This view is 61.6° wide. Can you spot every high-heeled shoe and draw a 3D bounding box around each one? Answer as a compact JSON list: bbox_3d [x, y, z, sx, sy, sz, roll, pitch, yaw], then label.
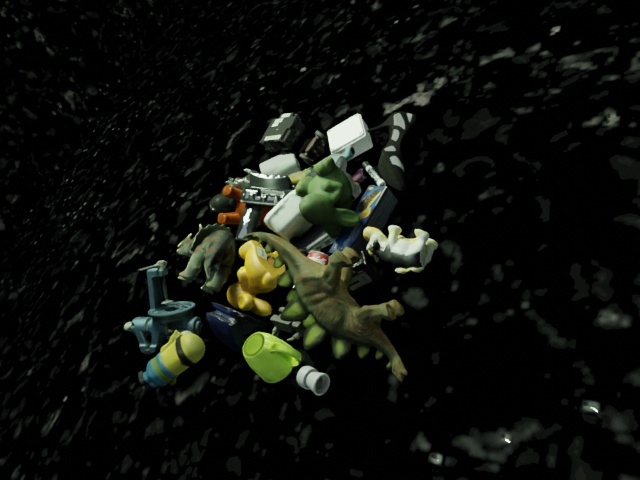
[{"bbox_3d":[0.214,-0.225,1.349,0.145,0.086,0.249,-13,58,-10],"label":"high-heeled shoe"}]

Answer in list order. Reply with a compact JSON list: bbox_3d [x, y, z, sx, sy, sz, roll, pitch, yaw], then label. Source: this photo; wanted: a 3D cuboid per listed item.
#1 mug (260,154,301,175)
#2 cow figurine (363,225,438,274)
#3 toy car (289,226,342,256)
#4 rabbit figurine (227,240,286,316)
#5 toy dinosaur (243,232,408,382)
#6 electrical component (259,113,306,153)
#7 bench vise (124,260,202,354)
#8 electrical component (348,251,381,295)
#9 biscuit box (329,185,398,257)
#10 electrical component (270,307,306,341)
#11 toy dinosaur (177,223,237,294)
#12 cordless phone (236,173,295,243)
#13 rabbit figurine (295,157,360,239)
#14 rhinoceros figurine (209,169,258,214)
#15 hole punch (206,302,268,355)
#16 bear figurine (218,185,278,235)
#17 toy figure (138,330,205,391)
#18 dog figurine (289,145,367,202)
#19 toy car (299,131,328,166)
[{"bbox_3d":[-0.114,-0.214,1.595,0.107,0.080,0.110,-21,37,9],"label":"mug"},{"bbox_3d":[0.157,0.023,1.148,0.168,0.068,0.098,9,68,39],"label":"cow figurine"},{"bbox_3d":[-0.003,-0.004,1.320,0.202,0.056,0.074,-35,33,8],"label":"toy car"},{"bbox_3d":[-0.162,0.114,1.325,0.173,0.121,0.162,-42,46,24],"label":"rabbit figurine"},{"bbox_3d":[0.008,0.108,1.092,0.198,0.105,0.472,-49,61,15],"label":"toy dinosaur"},{"bbox_3d":[-0.115,-0.347,1.725,0.115,0.058,0.134,7,60,42],"label":"electrical component"},{"bbox_3d":[-0.418,0.173,1.405,0.224,0.240,0.129,-1,10,28],"label":"bench vise"},{"bbox_3d":[0.064,0.080,1.170,0.119,0.074,0.048,-26,41,14],"label":"electrical component"},{"bbox_3d":[0.103,-0.031,1.248,0.059,0.062,0.202,11,62,47],"label":"biscuit box"},{"bbox_3d":[-0.069,0.189,1.212,0.102,0.045,0.078,2,28,38],"label":"electrical component"},{"bbox_3d":[-0.272,0.034,1.383,0.405,0.131,0.192,-10,57,65],"label":"toy dinosaur"},{"bbox_3d":[-0.141,-0.073,1.382,0.147,0.088,0.184,7,65,13],"label":"cordless phone"},{"bbox_3d":[0.006,-0.077,1.207,0.121,0.159,0.170,-31,14,31],"label":"rabbit figurine"},{"bbox_3d":[-0.248,-0.141,1.609,0.190,0.112,0.073,-32,37,26],"label":"rhinoceros figurine"},{"bbox_3d":[-0.204,0.207,1.257,0.142,0.115,0.092,15,74,47],"label":"hole punch"},{"bbox_3d":[-0.178,-0.078,1.486,0.196,0.132,0.120,19,98,52],"label":"bear figurine"},{"bbox_3d":[-0.363,0.303,1.327,0.180,0.082,0.089,-40,50,-3],"label":"toy figure"},{"bbox_3d":[0.003,-0.145,1.399,0.219,0.108,0.191,-17,32,35],"label":"dog figurine"},{"bbox_3d":[-0.011,-0.248,1.484,0.089,0.053,0.202,-52,3,4],"label":"toy car"}]
